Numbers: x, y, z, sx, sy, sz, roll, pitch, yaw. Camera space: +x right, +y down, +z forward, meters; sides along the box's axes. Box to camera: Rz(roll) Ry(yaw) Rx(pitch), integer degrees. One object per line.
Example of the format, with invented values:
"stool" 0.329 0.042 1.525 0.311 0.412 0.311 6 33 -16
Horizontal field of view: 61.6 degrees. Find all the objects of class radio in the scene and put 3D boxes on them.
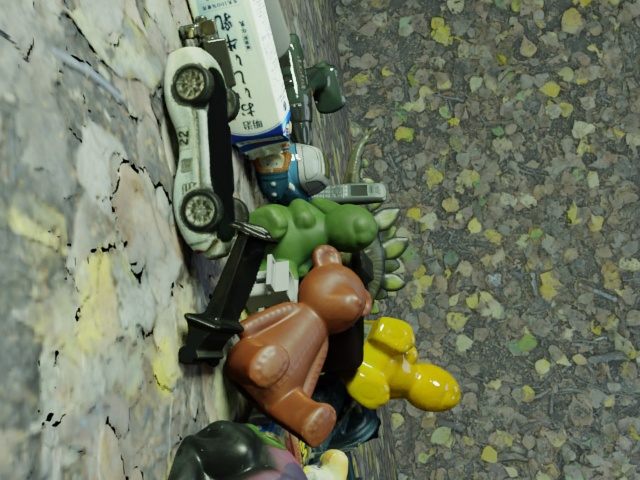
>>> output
"radio" -0.005 0.090 0.771 0.230 0.131 0.073 -80 159 -63

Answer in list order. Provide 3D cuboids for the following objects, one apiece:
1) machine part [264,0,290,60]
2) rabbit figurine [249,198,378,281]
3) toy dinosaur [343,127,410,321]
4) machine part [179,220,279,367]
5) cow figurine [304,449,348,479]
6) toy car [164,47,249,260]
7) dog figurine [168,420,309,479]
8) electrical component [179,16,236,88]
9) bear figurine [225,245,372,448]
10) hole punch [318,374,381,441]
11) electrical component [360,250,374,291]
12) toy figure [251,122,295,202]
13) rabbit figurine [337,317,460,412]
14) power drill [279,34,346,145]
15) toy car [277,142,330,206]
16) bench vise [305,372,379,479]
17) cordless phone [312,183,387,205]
"machine part" -0.099 -0.339 0.766 0.243 0.079 0.079 65 18 -61
"rabbit figurine" -0.002 -0.002 0.753 0.159 0.170 0.121 -52 133 -77
"toy dinosaur" 0.077 0.008 1.109 0.105 0.199 0.470 -153 -122 -76
"machine part" -0.083 0.049 0.493 0.139 0.039 0.084 -68 159 -10
"cow figurine" -0.015 0.325 0.618 0.068 0.098 0.167 127 -26 -52
"toy car" -0.110 -0.081 0.516 0.073 0.056 0.201 8 77 -75
"dog figurine" -0.003 0.217 0.395 0.192 0.219 0.108 -81 164 -60
"electrical component" -0.124 -0.193 0.591 0.078 0.045 0.102 -143 -140 -61
"bear figurine" -0.003 0.099 0.575 0.120 0.196 0.132 57 -26 -17
"hole punch" 0.041 0.301 0.939 0.092 0.116 0.142 -37 118 -71
"electrical component" 0.025 0.052 0.915 0.134 0.115 0.058 48 25 -22
"toy figure" -0.073 -0.131 0.765 0.057 0.064 0.154 25 54 -62
"rabbit figurine" 0.113 0.200 0.775 0.162 0.173 0.122 132 -20 -67
"power drill" -0.024 -0.295 1.105 0.207 0.086 0.231 -24 101 -56
"toy car" -0.036 -0.114 0.869 0.161 0.103 0.109 47 35 -78
"bench vise" 0.025 0.308 0.805 0.224 0.129 0.240 -61 137 -72
"cordless phone" 0.034 -0.050 0.981 0.147 0.184 0.088 -88 171 -49
